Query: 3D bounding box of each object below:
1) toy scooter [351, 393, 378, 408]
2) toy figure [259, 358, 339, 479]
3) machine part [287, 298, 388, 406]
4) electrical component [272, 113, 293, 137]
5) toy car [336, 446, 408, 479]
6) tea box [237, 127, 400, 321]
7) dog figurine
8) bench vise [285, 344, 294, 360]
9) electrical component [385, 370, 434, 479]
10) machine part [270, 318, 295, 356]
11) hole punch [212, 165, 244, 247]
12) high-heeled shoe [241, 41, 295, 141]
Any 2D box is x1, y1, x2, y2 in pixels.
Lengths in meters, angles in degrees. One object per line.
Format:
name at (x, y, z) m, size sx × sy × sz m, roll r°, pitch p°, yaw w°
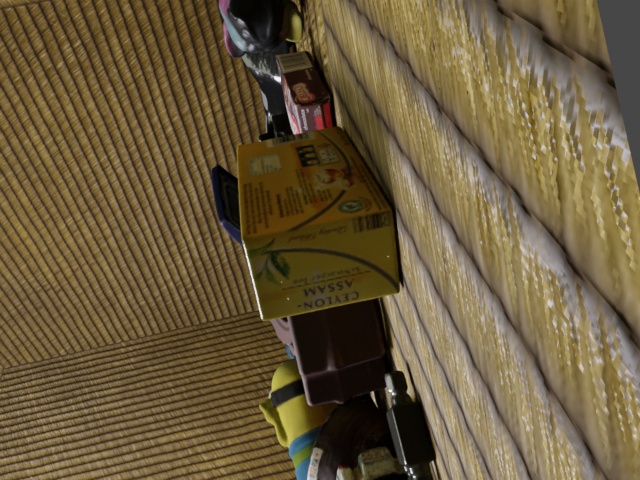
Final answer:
toy scooter at (0.054, 0.280, 0.680) m, size 0.135 × 0.075 × 0.183 m, roll 11°, pitch 102°, yaw 63°
toy figure at (-0.002, 0.224, 0.632) m, size 0.082 × 0.089 × 0.180 m, roll 18°, pitch -146°, yaw -41°
machine part at (0.007, 0.059, 0.561) m, size 0.201 × 0.087 × 0.201 m, roll 94°, pitch 162°, yaw -81°
electrical component at (-0.025, -0.107, 0.722) m, size 0.134 × 0.058 × 0.114 m, roll -106°, pitch 6°, yaw -52°
toy car at (0.064, 0.269, 0.445) m, size 0.056 × 0.073 × 0.201 m, roll -153°, pitch 50°, yaw -85°
tea box at (-0.009, -0.022, 0.407) m, size 0.170 × 0.098 × 0.068 m, roll -104°, pitch 3°, yaw -58°
dog figurine at (-0.081, -0.298, 0.539) m, size 0.219 × 0.108 × 0.192 m, roll 77°, pitch 178°, yaw -51°
bench vise at (0.000, 0.231, 1.003) m, size 0.223 × 0.129 × 0.241 m, roll 92°, pitch 179°, yaw -46°
electrical component at (0.066, 0.147, 0.407) m, size 0.063 × 0.021 × 0.094 m, roll 83°, pitch 173°, yaw -70°
machine part at (-0.051, 0.098, 0.876) m, size 0.180 × 0.056 × 0.179 m, roll 48°, pitch 150°, yaw 40°
hole punch at (-0.080, -0.041, 0.693) m, size 0.115 × 0.092 × 0.142 m, roll 75°, pitch 176°, yaw -49°
high-heeled shoe at (-0.054, -0.257, 0.842) m, size 0.145 × 0.086 × 0.248 m, roll -40°, pitch -37°, yaw -59°
